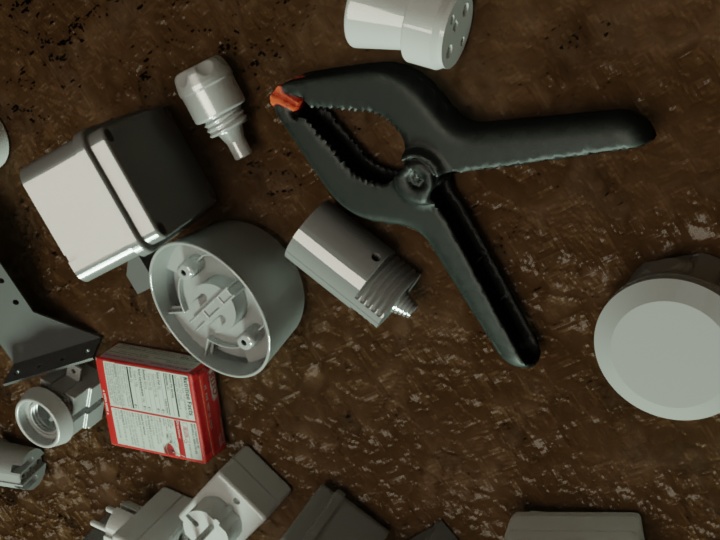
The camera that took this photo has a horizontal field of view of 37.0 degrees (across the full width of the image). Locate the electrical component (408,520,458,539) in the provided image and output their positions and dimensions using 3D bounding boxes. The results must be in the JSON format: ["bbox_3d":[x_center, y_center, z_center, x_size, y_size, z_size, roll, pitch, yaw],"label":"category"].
[{"bbox_3d":[0.063,0.256,0.701,0.150,0.089,0.062,50,126,-1],"label":"electrical component"}]

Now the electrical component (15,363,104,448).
[{"bbox_3d":[-0.223,0.101,0.805,0.048,0.055,0.066,27,123,15],"label":"electrical component"}]

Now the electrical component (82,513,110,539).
[{"bbox_3d":[-0.199,0.229,0.859,0.055,0.047,0.055,12,118,23],"label":"electrical component"}]

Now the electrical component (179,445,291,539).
[{"bbox_3d":[-0.099,0.175,0.759,0.047,0.077,0.065,44,126,3],"label":"electrical component"}]

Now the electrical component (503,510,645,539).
[{"bbox_3d":[0.137,0.183,0.647,0.096,0.061,0.061,-5,111,22],"label":"electrical component"}]

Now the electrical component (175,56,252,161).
[{"bbox_3d":[-0.084,-0.095,0.646,0.035,0.035,0.061,-18,106,34],"label":"electrical component"}]

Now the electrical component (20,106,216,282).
[{"bbox_3d":[-0.141,-0.050,0.648,0.057,0.113,0.078,-25,100,16],"label":"electrical component"}]

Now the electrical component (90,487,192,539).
[{"bbox_3d":[-0.168,0.199,0.816,0.077,0.066,0.047,18,120,21],"label":"electrical component"}]

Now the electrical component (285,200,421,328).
[{"bbox_3d":[0.000,0.000,0.641,0.081,0.043,0.043,38,126,7],"label":"electrical component"}]

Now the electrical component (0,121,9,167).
[{"bbox_3d":[-0.280,-0.086,0.750,0.055,0.047,0.055,12,118,23],"label":"electrical component"}]

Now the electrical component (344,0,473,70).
[{"bbox_3d":[0.026,-0.132,0.562,0.055,0.045,0.045,20,121,19],"label":"electrical component"}]

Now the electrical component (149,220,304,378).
[{"bbox_3d":[-0.086,0.018,0.684,0.099,0.064,0.099,12,118,23],"label":"electrical component"}]

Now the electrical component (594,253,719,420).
[{"bbox_3d":[0.167,0.033,0.560,0.080,0.051,0.080,12,118,23],"label":"electrical component"}]

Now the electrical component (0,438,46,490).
[{"bbox_3d":[-0.286,0.159,0.879,0.046,0.040,0.040,6,116,20],"label":"electrical component"}]

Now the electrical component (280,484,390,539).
[{"bbox_3d":[-0.039,0.212,0.744,0.057,0.078,0.113,36,125,5],"label":"electrical component"}]
